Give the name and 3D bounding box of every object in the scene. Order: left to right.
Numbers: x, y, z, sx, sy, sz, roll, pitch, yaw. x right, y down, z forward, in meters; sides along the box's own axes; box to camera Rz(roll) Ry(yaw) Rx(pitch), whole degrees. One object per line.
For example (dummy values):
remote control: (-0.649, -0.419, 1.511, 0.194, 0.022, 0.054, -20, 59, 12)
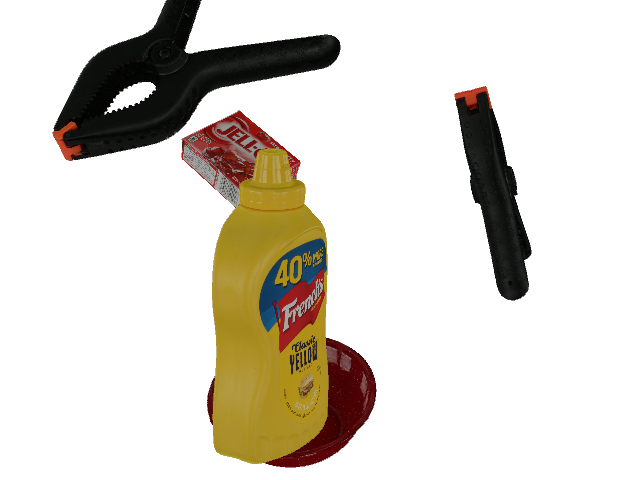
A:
clamp: (-0.100, -0.125, 0.783, 0.165, 0.209, 0.036, 34, -22, 26)
gelatin box: (-0.076, -0.077, 1.004, 0.073, 0.030, 0.089, -31, 62, -35)
mustard bottle: (-0.031, 0.037, 0.679, 0.058, 0.192, 0.096, 10, 18, 31)
bowl: (-0.025, 0.163, 1.023, 0.162, 0.055, 0.162, -4, 37, 3)
clamp: (0.143, -0.037, 0.874, 0.039, 0.171, 0.120, -17, 20, 11)
